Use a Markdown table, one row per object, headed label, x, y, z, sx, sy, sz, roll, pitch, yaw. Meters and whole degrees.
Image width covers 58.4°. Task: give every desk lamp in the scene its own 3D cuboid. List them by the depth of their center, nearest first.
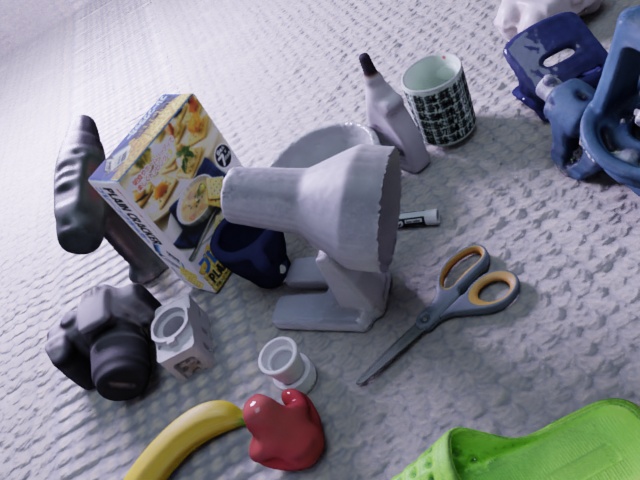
| label | x | y | z | sx | sy | sz | roll | pitch | yaw |
| --- | --- | --- | --- | --- | --- | --- | --- | --- | --- |
| desk lamp | 0.005 | 0.002 | 0.590 | 0.202 | 0.214 | 0.118 | -5 | 48 | 27 |

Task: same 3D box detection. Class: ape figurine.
| label | x | y | z | sx | sy | sz | roll | pitch | yaw |
| --- | --- | --- | --- | --- | --- | --- | --- | --- | --- |
| ape figurine | -0.041 | 0.175 | 0.543 | 0.078 | 0.092 | 0.075 | -42 | 42 | -12 |

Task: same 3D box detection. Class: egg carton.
| label | x | y | z | sx | sy | sz | roll | pitch | yaw |
| --- | --- | --- | --- | --- | --- | --- | --- | --- | --- |
| egg carton | 0.337 | -0.344 | 0.836 | 0.150 | 0.070 | 0.107 | -39 | 42 | -8 |

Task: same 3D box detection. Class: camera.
| label | x | y | z | sx | sy | sz | roll | pitch | yaw |
| --- | --- | --- | --- | --- | --- | --- | --- | --- | --- |
| camera | -0.269 | 0.133 | 0.713 | 0.143 | 0.101 | 0.136 | -31 | 41 | 1 |

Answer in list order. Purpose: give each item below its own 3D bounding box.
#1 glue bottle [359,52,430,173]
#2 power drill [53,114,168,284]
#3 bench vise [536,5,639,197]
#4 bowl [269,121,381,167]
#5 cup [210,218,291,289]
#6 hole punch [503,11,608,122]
| label | x | y | z | sx | sy | sz | roll | pitch | yaw |
| --- | --- | --- | --- | --- | --- | --- | --- | --- | --- |
| glue bottle | 0.086 | -0.164 | 0.734 | 0.037 | 0.174 | 0.077 | -44 | 43 | -13 |
| power drill | -0.299 | -0.045 | 0.821 | 0.075 | 0.209 | 0.229 | -23 | 42 | 10 |
| bench vise | 0.278 | -0.127 | 0.548 | 0.206 | 0.220 | 0.122 | 26 | 66 | 44 |
| bowl | 0.013 | -0.079 | 0.769 | 0.167 | 0.075 | 0.167 | -16 | 44 | 17 |
| cup | -0.070 | 0.023 | 0.705 | 0.092 | 0.095 | 0.117 | -35 | 42 | -4 |
| hole punch | 0.302 | -0.221 | 0.722 | 0.108 | 0.091 | 0.101 | -28 | 42 | 4 |
